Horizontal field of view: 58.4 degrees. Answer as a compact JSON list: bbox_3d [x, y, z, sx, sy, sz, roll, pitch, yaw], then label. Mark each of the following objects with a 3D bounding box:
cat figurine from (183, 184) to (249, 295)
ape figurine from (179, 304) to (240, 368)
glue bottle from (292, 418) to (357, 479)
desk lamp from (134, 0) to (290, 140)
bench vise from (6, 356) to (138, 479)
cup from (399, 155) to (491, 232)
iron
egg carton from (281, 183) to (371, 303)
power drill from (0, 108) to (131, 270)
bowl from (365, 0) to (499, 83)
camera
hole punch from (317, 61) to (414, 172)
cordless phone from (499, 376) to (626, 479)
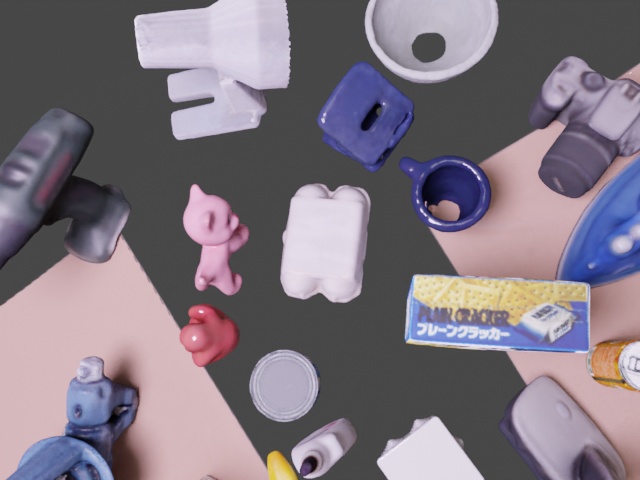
[{"bbox_3d":[-0.136,0.000,0.717,0.067,0.118,0.128,4,80,8],"label":"cat figurine"},{"bbox_3d":[-0.144,0.119,0.709,0.076,0.092,0.078,12,81,9],"label":"ape figurine"},{"bbox_3d":[-0.001,0.234,0.628,0.078,0.173,0.037,-34,77,0],"label":"glue bottle"},{"bbox_3d":[-0.122,-0.216,0.707,0.203,0.213,0.118,-10,78,5],"label":"desk lamp"},{"bbox_3d":[-0.297,0.242,0.640,0.121,0.220,0.207,-12,78,5],"label":"bench vise"},{"bbox_3d":[0.146,-0.054,0.704,0.117,0.095,0.092,36,86,12],"label":"cup"},{"bbox_3d":[0.383,-0.034,0.647,0.258,0.141,0.118,-41,77,-2],"label":"iron"},{"bbox_3d":[0.007,0.003,0.724,0.107,0.069,0.150,5,80,8],"label":"egg carton"},{"bbox_3d":[-0.324,-0.034,0.701,0.075,0.208,0.230,19,82,11],"label":"power drill"},{"bbox_3d":[0.144,-0.274,0.756,0.167,0.075,0.167,-1,79,7],"label":"bowl"},{"bbox_3d":[0.317,-0.132,0.695,0.143,0.101,0.137,37,86,12],"label":"camera"},{"bbox_3d":[0.062,-0.158,0.736,0.101,0.091,0.109,34,85,12],"label":"hole punch"},{"bbox_3d":[0.266,0.221,0.591,0.094,0.185,0.147,-41,77,-2],"label":"cordless phone"}]
